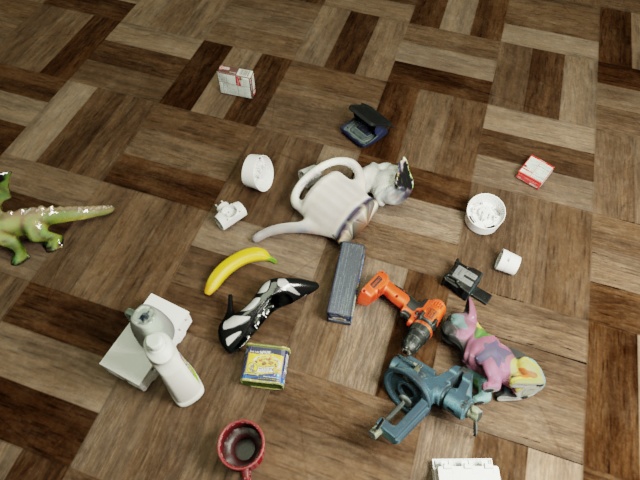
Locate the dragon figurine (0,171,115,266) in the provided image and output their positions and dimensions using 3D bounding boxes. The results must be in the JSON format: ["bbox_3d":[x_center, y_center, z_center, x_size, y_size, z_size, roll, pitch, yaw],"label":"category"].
[{"bbox_3d":[-0.746,-0.070,1.264,0.413,0.237,0.124,-26,56,-14],"label":"dragon figurine"}]

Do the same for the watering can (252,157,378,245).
[{"bbox_3d":[0.004,-0.068,1.354,0.226,0.102,0.350,39,78,21],"label":"watering can"}]

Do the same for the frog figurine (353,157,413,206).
[{"bbox_3d":[0.171,-0.155,1.424,0.158,0.121,0.140,-10,59,36],"label":"frog figurine"}]
